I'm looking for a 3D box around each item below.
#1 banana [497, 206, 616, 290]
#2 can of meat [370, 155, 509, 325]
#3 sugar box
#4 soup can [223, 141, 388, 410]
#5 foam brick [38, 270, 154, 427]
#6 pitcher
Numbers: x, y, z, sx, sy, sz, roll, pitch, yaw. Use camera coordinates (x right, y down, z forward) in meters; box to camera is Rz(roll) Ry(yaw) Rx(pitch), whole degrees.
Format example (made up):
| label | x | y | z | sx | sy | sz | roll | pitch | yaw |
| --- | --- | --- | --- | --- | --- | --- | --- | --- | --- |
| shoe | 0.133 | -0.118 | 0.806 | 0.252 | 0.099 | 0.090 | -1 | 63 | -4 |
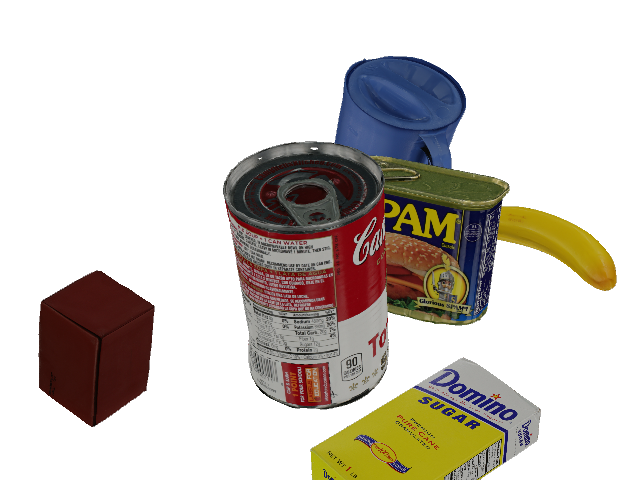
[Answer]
| label | x | y | z | sx | sy | sz | roll | pitch | yaw |
| --- | --- | --- | --- | --- | --- | --- | --- | --- | --- |
| banana | 0.214 | 0.003 | 1.025 | 0.069 | 0.037 | 0.198 | -39 | 37 | -26 |
| can of meat | 0.060 | 0.000 | 0.665 | 0.102 | 0.084 | 0.057 | 13 | 22 | 23 |
| sugar box | 0.088 | 0.168 | 0.882 | 0.176 | 0.048 | 0.093 | -29 | 43 | -28 |
| soup can | -0.004 | 0.017 | 0.475 | 0.068 | 0.102 | 0.068 | -3 | 35 | 2 |
| foam brick | -0.146 | 0.069 | 0.692 | 0.053 | 0.078 | 0.051 | 30 | 39 | 24 |
| pitcher | 0.075 | -0.072 | 1.205 | 0.145 | 0.243 | 0.149 | 21 | 44 | 8 |
